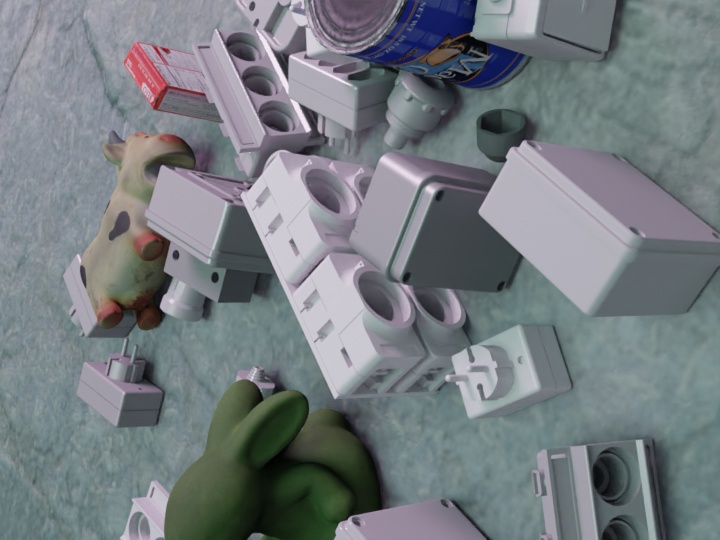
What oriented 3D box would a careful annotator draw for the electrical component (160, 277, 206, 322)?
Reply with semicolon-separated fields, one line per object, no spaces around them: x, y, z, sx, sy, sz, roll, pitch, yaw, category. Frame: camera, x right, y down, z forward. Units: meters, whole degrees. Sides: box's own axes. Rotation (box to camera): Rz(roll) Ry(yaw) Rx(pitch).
-0.163;0.021;1.016;0.040;0.040;0.046;30;103;42;electrical component

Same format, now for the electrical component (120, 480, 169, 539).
-0.156;0.256;0.975;0.121;0.063;0.078;33;111;41;electrical component

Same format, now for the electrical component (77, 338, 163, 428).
-0.237;0.107;1.079;0.083;0.047;0.075;25;104;44;electrical component

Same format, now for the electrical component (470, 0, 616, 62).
0.120;-0.175;0.701;0.061;0.096;0.061;13;97;45;electrical component

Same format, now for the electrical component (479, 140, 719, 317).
0.148;-0.024;0.655;0.108;0.109;0.056;48;122;36;electrical component

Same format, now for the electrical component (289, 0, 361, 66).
-0.024;-0.193;0.791;0.047;0.077;0.065;-7;83;42;electrical component

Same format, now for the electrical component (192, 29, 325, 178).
-0.092;-0.144;0.932;0.121;0.079;0.063;64;147;27;electrical component

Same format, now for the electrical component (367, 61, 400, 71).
0.023;-0.206;0.835;0.056;0.050;0.089;33;110;41;electrical component

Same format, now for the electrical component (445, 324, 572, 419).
0.090;0.069;0.728;0.066;0.077;0.047;-31;66;40;electrical component

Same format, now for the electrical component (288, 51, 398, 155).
-0.015;-0.130;0.870;0.083;0.047;0.075;32;131;37;electrical component

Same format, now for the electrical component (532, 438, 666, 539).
0.149;0.170;0.671;0.063;0.079;0.121;153;113;-65;electrical component

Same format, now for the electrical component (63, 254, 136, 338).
-0.279;0.039;1.126;0.075;0.047;0.083;-49;56;32;electrical component

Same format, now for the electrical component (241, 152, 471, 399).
0.000;0.000;0.805;0.060;0.105;0.186;-47;57;33;electrical component

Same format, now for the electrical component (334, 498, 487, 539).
0.046;0.218;0.741;0.109;0.109;0.056;43;119;38;electrical component

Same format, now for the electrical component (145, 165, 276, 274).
-0.107;-0.042;0.915;0.109;0.109;0.056;29;105;43;electrical component

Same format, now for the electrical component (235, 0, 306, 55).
-0.055;-0.221;0.908;0.095;0.059;0.053;52;122;34;electrical component

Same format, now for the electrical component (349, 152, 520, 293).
0.059;-0.030;0.741;0.057;0.113;0.078;38;114;43;electrical component

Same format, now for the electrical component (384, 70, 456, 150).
0.040;-0.120;0.818;0.048;0.048;0.062;58;132;31;electrical component

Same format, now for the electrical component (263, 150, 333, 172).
-0.047;-0.074;0.893;0.045;0.055;0.045;-4;84;45;electrical component

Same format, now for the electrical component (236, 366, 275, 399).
-0.097;0.123;0.939;0.043;0.043;0.081;24;104;44;electrical component
